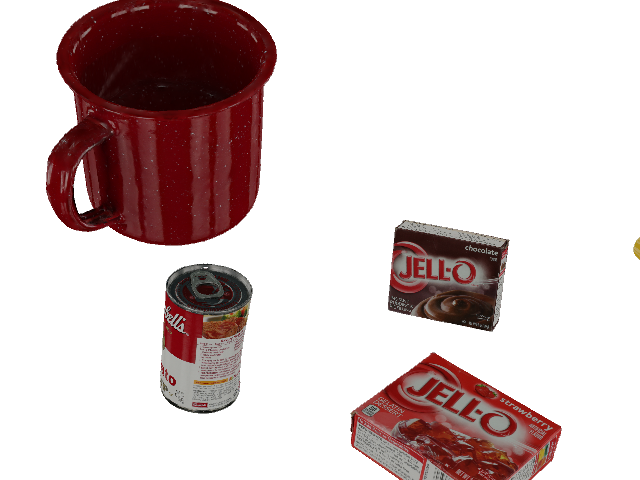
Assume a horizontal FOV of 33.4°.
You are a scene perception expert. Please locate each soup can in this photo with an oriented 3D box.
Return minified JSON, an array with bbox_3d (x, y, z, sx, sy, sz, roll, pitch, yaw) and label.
[{"bbox_3d":[-0.093,0.079,0.858,0.068,0.102,0.068,6,31,-4],"label":"soup can"}]

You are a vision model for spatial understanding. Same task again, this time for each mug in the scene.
[{"bbox_3d":[-0.074,-0.045,0.474,0.093,0.081,0.117,27,49,22],"label":"mug"}]

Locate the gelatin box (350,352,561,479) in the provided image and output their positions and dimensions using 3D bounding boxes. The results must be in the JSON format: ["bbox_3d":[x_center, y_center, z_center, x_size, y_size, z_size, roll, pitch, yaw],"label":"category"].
[{"bbox_3d":[0.072,0.105,0.577,0.089,0.030,0.073,30,41,32],"label":"gelatin box"}]

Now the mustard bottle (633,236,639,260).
[{"bbox_3d":[0.262,0.042,0.644,0.096,0.058,0.192,-20,33,-21],"label":"mustard bottle"}]

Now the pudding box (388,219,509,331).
[{"bbox_3d":[0.127,0.034,1.069,0.114,0.090,0.039,10,22,17],"label":"pudding box"}]
